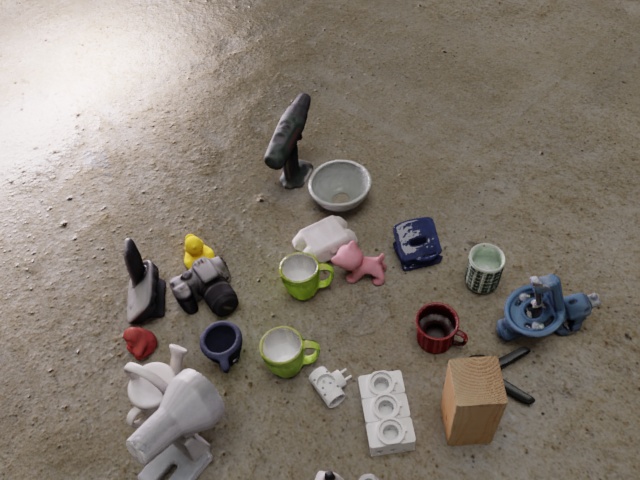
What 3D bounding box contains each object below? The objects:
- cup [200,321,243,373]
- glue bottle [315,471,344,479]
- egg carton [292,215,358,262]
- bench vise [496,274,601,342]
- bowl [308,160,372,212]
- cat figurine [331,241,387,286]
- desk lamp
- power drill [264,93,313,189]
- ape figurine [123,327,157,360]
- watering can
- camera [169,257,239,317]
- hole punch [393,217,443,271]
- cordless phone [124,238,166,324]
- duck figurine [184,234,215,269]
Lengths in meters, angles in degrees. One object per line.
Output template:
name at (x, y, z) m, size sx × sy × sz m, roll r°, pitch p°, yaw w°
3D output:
cup at (-0.205, 0.248, 1.248) m, size 0.091 × 0.095 × 0.117 m, roll -15°, pitch 52°, yaw -5°
glue bottle at (0.021, 0.442, 1.025) m, size 0.078 × 0.173 × 0.037 m, roll 14°, pitch 55°, yaw 17°
egg carton at (0.013, 0.005, 1.428) m, size 0.150 × 0.069 × 0.107 m, roll -26°, pitch 54°, yaw -14°
bench vise at (0.478, 0.121, 1.193) m, size 0.207 × 0.220 × 0.121 m, roll -25°, pitch 54°, yaw -13°
bowl at (0.055, -0.132, 1.526) m, size 0.167 × 0.075 × 0.167 m, roll -3°, pitch 52°, yaw 4°
cat figurine at (0.094, 0.048, 1.355) m, size 0.127 × 0.118 × 0.067 m, roll 1°, pitch 53°, yaw 7°
desk lamp at (-0.269, 0.372, 1.084) m, size 0.117 × 0.214 × 0.203 m, roll 27°, pitch 60°, yaw 25°
power drill at (-0.074, -0.253, 1.548) m, size 0.075 × 0.209 × 0.230 m, roll 15°, pitch 56°, yaw 17°
ape figurine at (-0.413, 0.225, 1.290) m, size 0.076 × 0.092 × 0.077 m, roll -13°, pitch 52°, yaw -3°
watering can at (-0.334, 0.293, 1.164) m, size 0.100 × 0.194 × 0.173 m, roll 2°, pitch 53°, yaw 8°
camera at (-0.265, 0.118, 1.351) m, size 0.143 × 0.101 × 0.136 m, roll -31°, pitch 55°, yaw -17°
hole punch at (0.237, 0.008, 1.388) m, size 0.108 × 0.091 × 0.101 m, roll -14°, pitch 52°, yaw -4°
cordless phone at (-0.429, 0.095, 1.333) m, size 0.094 × 0.185 × 0.147 m, roll -13°, pitch 52°, yaw -3°
duck figurine at (-0.308, 0.030, 1.433) m, size 0.077 × 0.086 × 0.104 m, roll -25°, pitch 54°, yaw -13°
